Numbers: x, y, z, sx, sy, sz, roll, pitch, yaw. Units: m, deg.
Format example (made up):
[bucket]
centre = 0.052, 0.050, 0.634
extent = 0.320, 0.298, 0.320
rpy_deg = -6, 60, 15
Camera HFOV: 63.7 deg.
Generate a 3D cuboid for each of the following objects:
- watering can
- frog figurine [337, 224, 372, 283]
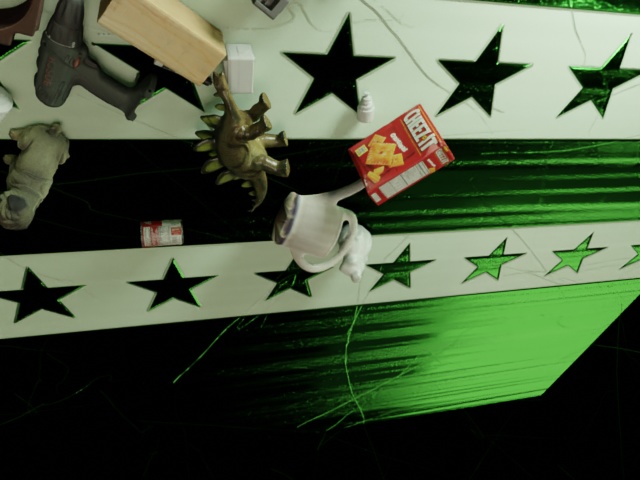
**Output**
[watering can]
centre = 0.004, -0.069, 1.373
extent = 0.223, 0.106, 0.342
rpy_deg = 17, 111, -17
[frog figurine]
centre = 0.101, 0.035, 1.484
extent = 0.122, 0.163, 0.134
rpy_deg = -23, 138, 4
